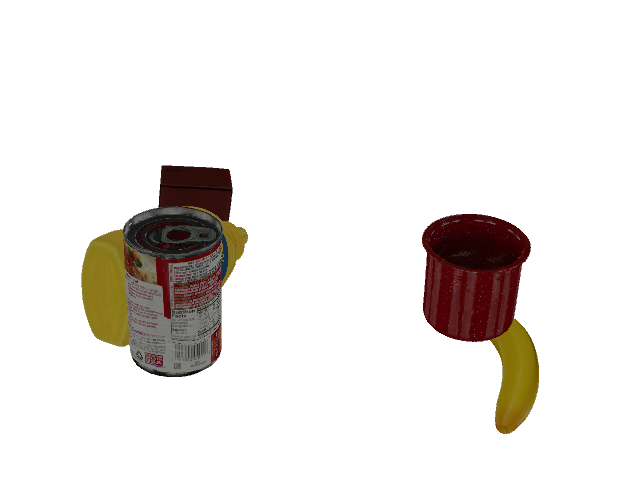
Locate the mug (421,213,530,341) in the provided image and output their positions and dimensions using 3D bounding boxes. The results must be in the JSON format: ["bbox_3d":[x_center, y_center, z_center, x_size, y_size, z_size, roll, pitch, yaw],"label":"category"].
[{"bbox_3d":[0.132,0.028,0.947,0.093,0.081,0.117,-1,33,-4],"label":"mug"}]

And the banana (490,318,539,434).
[{"bbox_3d":[0.193,0.126,1.116,0.069,0.037,0.198,-23,32,6],"label":"banana"}]

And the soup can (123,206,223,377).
[{"bbox_3d":[-0.102,0.036,0.751,0.068,0.102,0.068,2,29,-1],"label":"soup can"}]

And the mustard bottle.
[{"bbox_3d":[-0.130,0.021,0.970,0.058,0.096,0.191,12,22,31],"label":"mustard bottle"}]

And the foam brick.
[{"bbox_3d":[-0.137,-0.047,1.164,0.078,0.051,0.053,3,28,-8],"label":"foam brick"}]
